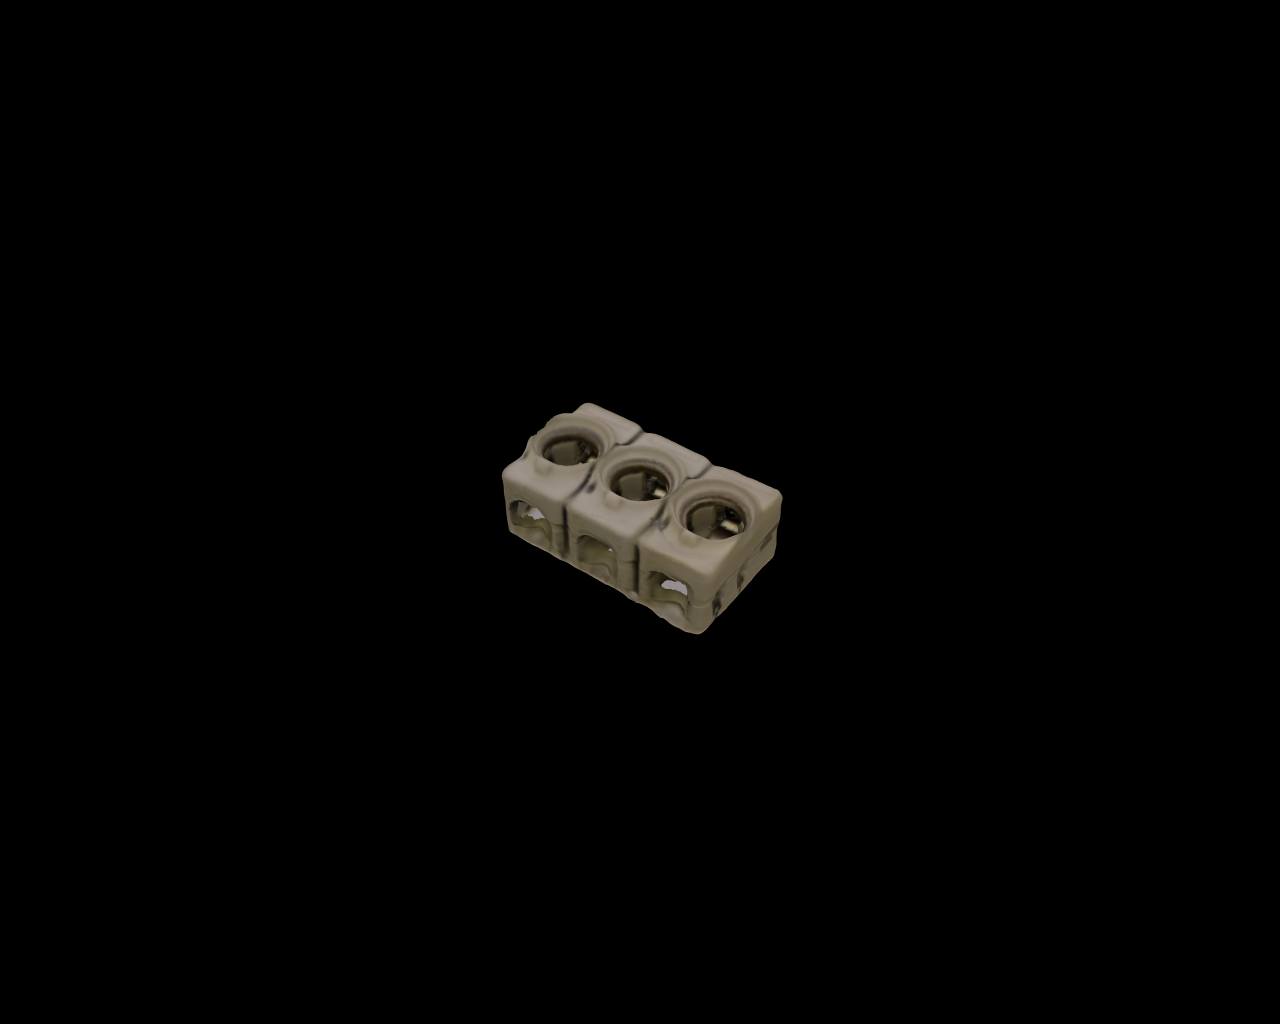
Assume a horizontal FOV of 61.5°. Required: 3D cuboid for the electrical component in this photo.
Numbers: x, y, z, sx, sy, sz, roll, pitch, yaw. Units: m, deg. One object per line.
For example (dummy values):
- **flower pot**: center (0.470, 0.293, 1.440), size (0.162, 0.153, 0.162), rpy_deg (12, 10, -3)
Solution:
- **electrical component**: center (0.001, -0.003, 0.650), size (0.150, 0.061, 0.090), rpy_deg (27, 50, 25)
